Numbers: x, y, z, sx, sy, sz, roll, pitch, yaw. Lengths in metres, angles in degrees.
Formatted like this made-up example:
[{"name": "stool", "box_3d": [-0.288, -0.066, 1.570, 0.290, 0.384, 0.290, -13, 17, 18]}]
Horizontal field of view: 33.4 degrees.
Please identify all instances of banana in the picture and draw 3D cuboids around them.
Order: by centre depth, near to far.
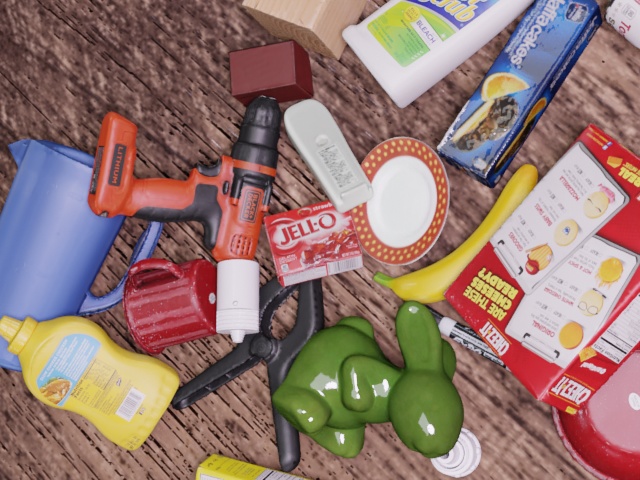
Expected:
[{"name": "banana", "box_3d": [0.145, 0.006, 1.053, 0.198, 0.037, 0.070, -36, 73, 11]}]

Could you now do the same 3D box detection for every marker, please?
[{"name": "marker", "box_3d": [0.147, 0.097, 1.047, 0.121, 0.020, 0.020, 28, 91, 21]}]

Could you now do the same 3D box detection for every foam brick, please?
[{"name": "foam brick", "box_3d": [-0.053, -0.178, 1.146, 0.078, 0.053, 0.051, -7, 78, 18]}]

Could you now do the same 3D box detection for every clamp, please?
[{"name": "clamp", "box_3d": [-0.046, 0.123, 1.100, 0.165, 0.036, 0.210, 31, 90, 30]}]

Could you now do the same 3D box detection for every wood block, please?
[{"name": "wood block", "box_3d": [0.014, -0.308, 1.118, 0.091, 0.090, 0.206, 25, 88, 23]}]

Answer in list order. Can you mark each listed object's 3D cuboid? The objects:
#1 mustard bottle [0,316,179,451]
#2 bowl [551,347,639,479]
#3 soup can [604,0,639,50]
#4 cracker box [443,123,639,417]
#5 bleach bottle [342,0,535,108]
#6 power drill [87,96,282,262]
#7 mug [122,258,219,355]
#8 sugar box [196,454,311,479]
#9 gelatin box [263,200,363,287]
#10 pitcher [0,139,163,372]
[{"name": "mustard bottle", "box_3d": [-0.250, 0.135, 1.113, 0.191, 0.058, 0.096, 33, 93, -14]}, {"name": "bowl", "box_3d": [0.289, 0.147, 0.967, 0.162, 0.055, 0.162, -3, 80, 18]}, {"name": "soup can", "box_3d": [0.328, -0.202, 1.004, 0.068, 0.068, 0.102, -45, 69, 8]}, {"name": "cracker box", "box_3d": [0.237, 0.025, 0.960, 0.214, 0.072, 0.164, -52, 40, 12]}, {"name": "bleach bottle", "box_3d": [0.150, -0.249, 1.081, 0.251, 0.068, 0.103, -39, 70, 8]}, {"name": "power drill", "box_3d": [-0.135, -0.075, 1.104, 0.187, 0.057, 0.184, 12, 88, -20]}, {"name": "mug", "box_3d": [-0.152, 0.059, 1.110, 0.082, 0.117, 0.093, -15, 41, 19]}, {"name": "sugar box", "box_3d": [-0.040, 0.280, 1.061, 0.176, 0.048, 0.093, 10, 105, 18]}, {"name": "gelatin box", "box_3d": [-0.007, 0.001, 1.090, 0.089, 0.030, 0.073, -14, 59, -3]}, {"name": "pitcher", "box_3d": [-0.290, 0.022, 1.168, 0.149, 0.144, 0.243, 27, 95, 39]}]
